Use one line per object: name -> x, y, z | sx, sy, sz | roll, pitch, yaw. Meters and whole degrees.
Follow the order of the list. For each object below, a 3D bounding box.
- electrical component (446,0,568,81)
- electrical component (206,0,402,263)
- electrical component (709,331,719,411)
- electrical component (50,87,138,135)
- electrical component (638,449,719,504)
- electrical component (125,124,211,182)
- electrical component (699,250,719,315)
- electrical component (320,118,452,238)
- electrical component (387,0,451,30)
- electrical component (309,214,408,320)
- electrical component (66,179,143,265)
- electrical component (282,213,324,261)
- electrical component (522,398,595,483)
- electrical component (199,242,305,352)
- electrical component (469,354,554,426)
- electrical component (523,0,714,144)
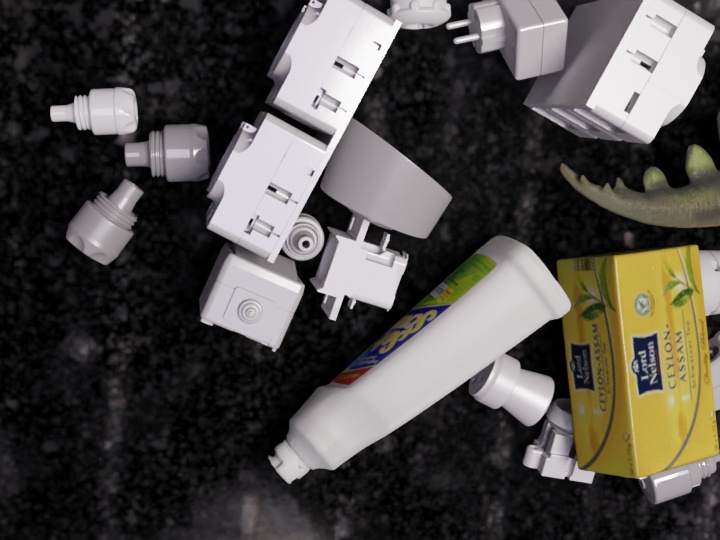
electrical component -> 0.103, -0.183, 0.798 | 0.076, 0.083, 0.047 | -13, 139, -6
electrical component -> -0.049, -0.108, 0.781 | 0.060, 0.105, 0.186 | 28, 94, -11
electrical component -> 0.332, 0.082, 0.894 | 0.138, 0.052, 0.073 | -29, 102, -2
electrical component -> -0.197, -0.116, 0.794 | 0.061, 0.035, 0.035 | -3, 99, -5
electrical component -> 0.269, 0.168, 0.905 | 0.078, 0.040, 0.040 | -17, 101, -6
electrical component -> -0.143, -0.087, 0.802 | 0.062, 0.043, 0.043 | -3, 99, -6
electrical component -> 0.285, 0.010, 0.876 | 0.047, 0.055, 0.055 | -3, 99, -11
electrical component -> 0.020, -0.067, 0.802 | 0.099, 0.099, 0.064 | 24, 101, -11
electrical component -> 0.043, -0.214, 0.810 | 0.048, 0.048, 0.062 | -3, 93, -8
electrical component -> 0.000, 0.000, 0.837 | 0.064, 0.042, 0.081 | 18, 98, -13
electrical component -> -0.187, -0.039, 0.803 | 0.043, 0.043, 0.062 | 37, 91, -12
electrical component -> -0.044, -0.024, 0.817 | 0.035, 0.061, 0.035 | -1, 99, -8
electrical component -> 0.172, 0.139, 0.884 | 0.066, 0.048, 0.055 | 11, 105, -10
electrical component -> -0.080, 0.016, 0.800 | 0.062, 0.096, 0.061 | 24, 93, -11
electrical component -> 0.122, 0.095, 0.869 | 0.055, 0.045, 0.045 | 28, 94, -11
electrical component -> 0.187, -0.145, 0.787 | 0.062, 0.150, 0.089 | 28, 94, -11
